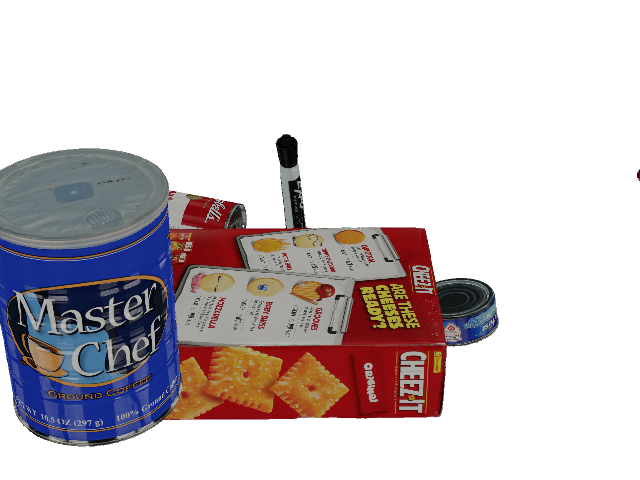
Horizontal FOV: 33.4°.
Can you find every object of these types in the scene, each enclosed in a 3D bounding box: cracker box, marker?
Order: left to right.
[{"bbox_3d":[-0.023,0.058,0.783,0.213,0.072,0.164,0,30,0],"label":"cracker box"},{"bbox_3d":[-0.026,-0.044,0.960,0.020,0.121,0.020,-3,41,2],"label":"marker"}]

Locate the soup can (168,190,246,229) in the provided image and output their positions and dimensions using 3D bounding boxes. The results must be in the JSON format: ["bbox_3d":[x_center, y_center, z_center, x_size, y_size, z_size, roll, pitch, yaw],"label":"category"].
[{"bbox_3d":[-0.139,-0.016,1.158,0.102,0.068,0.068,11,3,14],"label":"soup can"}]

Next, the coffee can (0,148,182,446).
[{"bbox_3d":[-0.135,0.032,0.615,0.103,0.140,0.103,0,31,0],"label":"coffee can"}]

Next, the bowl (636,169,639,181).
[{"bbox_3d":[0.381,-0.033,1.009,0.162,0.055,0.162,-1,20,0],"label":"bowl"}]

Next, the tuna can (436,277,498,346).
[{"bbox_3d":[0.137,0.072,1.085,0.086,0.034,0.086,-9,24,4],"label":"tuna can"}]
